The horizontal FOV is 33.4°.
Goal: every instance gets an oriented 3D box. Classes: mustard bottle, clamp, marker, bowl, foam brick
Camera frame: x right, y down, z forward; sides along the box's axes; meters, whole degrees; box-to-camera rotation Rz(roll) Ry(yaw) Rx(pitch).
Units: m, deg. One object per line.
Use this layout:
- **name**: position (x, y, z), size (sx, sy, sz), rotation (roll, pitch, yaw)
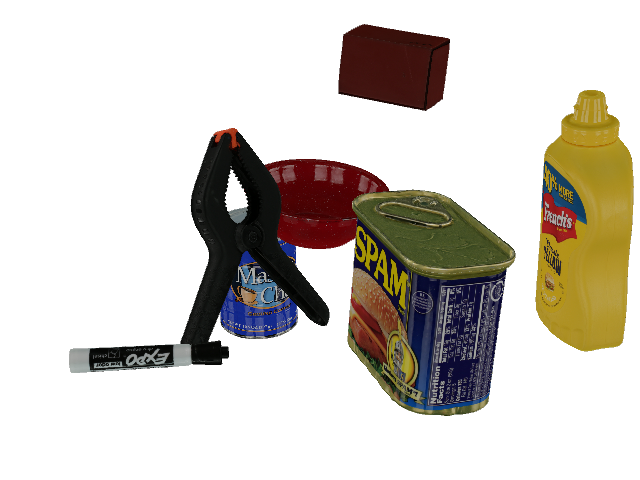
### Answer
- **mustard bottle**: position (0.199, -0.019, 0.803), size (0.058, 0.192, 0.096), rotation (-7, 26, -8)
- **clamp**: position (-0.064, 0.001, 0.996), size (0.164, 0.210, 0.036), rotation (-4, 0, -39)
- **marker**: position (-0.131, 0.089, 0.820), size (0.121, 0.020, 0.020), rotation (-3, 0, -3)
- **bowl**: position (-0.006, -0.035, 1.182), size (0.162, 0.055, 0.162), rotation (4, 27, -2)
- **foam brick**: position (0.060, -0.142, 0.871), size (0.078, 0.051, 0.052), rotation (14, 24, 19)

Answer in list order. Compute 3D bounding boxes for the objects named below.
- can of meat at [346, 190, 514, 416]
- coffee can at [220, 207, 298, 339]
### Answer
- **can of meat**: position (0.052, 0.031, 0.551), size (0.057, 0.084, 0.102), rotation (-5, 24, -19)
- **coffee can**: position (-0.081, 0.040, 1.367), size (0.103, 0.140, 0.103), rotation (-1, 25, 0)
